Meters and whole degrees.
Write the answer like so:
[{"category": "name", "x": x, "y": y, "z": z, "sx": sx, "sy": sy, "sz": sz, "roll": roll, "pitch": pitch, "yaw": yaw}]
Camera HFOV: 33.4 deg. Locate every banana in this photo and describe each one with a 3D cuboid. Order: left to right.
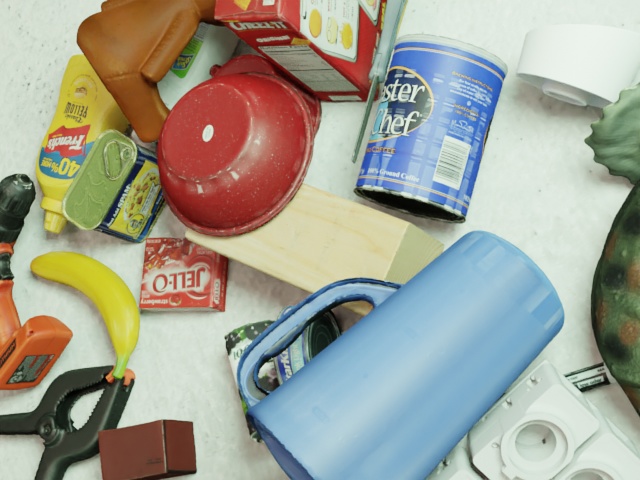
[{"category": "banana", "x": -0.235, "y": 0.057, "z": 1.098, "sx": 0.069, "sy": 0.037, "sz": 0.198, "roll": -42, "pitch": 52, "yaw": -6}]

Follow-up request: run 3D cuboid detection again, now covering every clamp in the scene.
[{"category": "clamp", "x": -0.278, "y": 0.193, "z": 1.098, "sx": 0.210, "sy": 0.036, "sz": 0.165, "roll": -48, "pitch": 61, "yaw": 8}]

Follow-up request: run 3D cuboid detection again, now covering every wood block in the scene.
[{"category": "wood block", "x": -0.007, "y": 0.002, "z": 0.971, "sx": 0.206, "sy": 0.090, "sz": 0.090, "roll": 22, "pitch": 87, "yaw": 30}]

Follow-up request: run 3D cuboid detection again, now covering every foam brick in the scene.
[{"category": "foam brick", "x": -0.166, "y": 0.205, "z": 1.029, "sx": 0.078, "sy": 0.051, "sz": 0.053, "roll": -14, "pitch": 73, "yaw": 24}]

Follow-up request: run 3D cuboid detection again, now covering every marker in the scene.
[{"category": "marker", "x": 0.194, "y": 0.123, "z": 0.879, "sx": 0.121, "sy": 0.020, "sz": 0.020, "roll": -21, "pitch": 69, "yaw": 21}]

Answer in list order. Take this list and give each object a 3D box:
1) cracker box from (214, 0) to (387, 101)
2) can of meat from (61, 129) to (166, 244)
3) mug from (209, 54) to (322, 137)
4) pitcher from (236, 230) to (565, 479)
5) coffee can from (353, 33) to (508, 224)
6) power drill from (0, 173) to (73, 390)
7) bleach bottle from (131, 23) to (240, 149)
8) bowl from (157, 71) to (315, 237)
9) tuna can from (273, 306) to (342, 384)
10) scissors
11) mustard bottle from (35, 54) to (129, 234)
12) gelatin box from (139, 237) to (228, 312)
[{"category": "cracker box", "x": -0.008, "y": -0.234, "z": 0.956, "sx": 0.072, "sy": 0.213, "sz": 0.164, "roll": 1, "pitch": 79, "yaw": 26}, {"category": "can of meat", "x": -0.200, "y": -0.051, "z": 1.088, "sx": 0.058, "sy": 0.083, "sz": 0.102, "roll": 31, "pitch": 94, "yaw": 30}, {"category": "mug", "x": -0.064, "y": -0.136, "z": 1.039, "sx": 0.117, "sy": 0.081, "sz": 0.093, "roll": 44, "pitch": 100, "yaw": 28}, {"category": "pitcher", "x": 0.064, "y": 0.099, "z": 0.828, "sx": 0.242, "sy": 0.149, "sz": 0.145, "roll": -42, "pitch": 24, "yaw": -14}, {"category": "coffee can", "x": 0.097, "y": -0.096, "z": 0.933, "sx": 0.103, "sy": 0.102, "sz": 0.140, "roll": 13, "pitch": 85, "yaw": 29}, {"category": "power drill", "x": -0.325, "y": 0.048, "z": 1.121, "sx": 0.185, "sy": 0.057, "sz": 0.188, "roll": -51, "pitch": 55, "yaw": 31}, {"category": "bleach bottle", "x": -0.133, "y": -0.216, "z": 1.105, "sx": 0.103, "sy": 0.068, "sz": 0.251, "roll": 30, "pitch": 95, "yaw": 29}, {"category": "bowl", "x": -0.088, "y": -0.087, "z": 0.952, "sx": 0.162, "sy": 0.055, "sz": 0.162, "roll": -8, "pitch": 70, "yaw": 24}, {"category": "tuna can", "x": -0.009, "y": 0.100, "z": 0.952, "sx": 0.034, "sy": 0.086, "sz": 0.086, "roll": -8, "pitch": 74, "yaw": 23}, {"category": "scissors", "x": 0.056, "y": -0.170, "z": 0.950, "sx": 0.016, "sy": 0.096, "sz": 0.201, "roll": 14, "pitch": 51, "yaw": 5}, {"category": "mustard bottle", "x": -0.256, "y": -0.099, "z": 1.144, "sx": 0.096, "sy": 0.058, "sz": 0.191, "roll": 16, "pitch": 86, "yaw": 31}, {"category": "gelatin box", "x": -0.135, "y": 0.034, "z": 1.065, "sx": 0.089, "sy": 0.030, "sz": 0.073, "roll": -2, "pitch": 78, "yaw": 27}]
